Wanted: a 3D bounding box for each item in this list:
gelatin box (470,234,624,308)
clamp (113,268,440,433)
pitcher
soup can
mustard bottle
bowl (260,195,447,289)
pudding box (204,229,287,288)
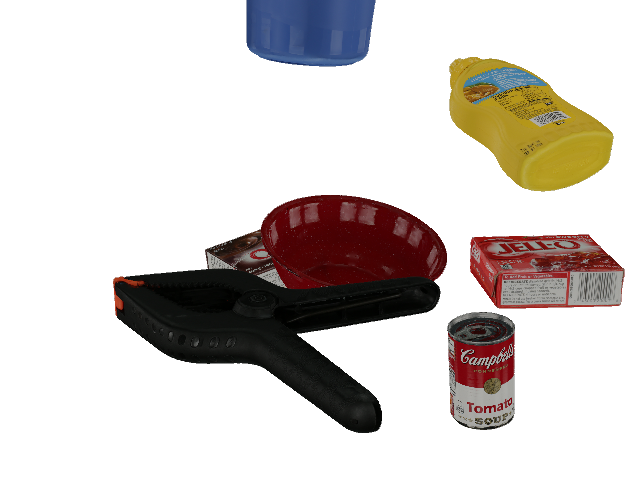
[{"bbox_3d":[0.154,0.020,0.737,0.089,0.030,0.073,-1,19,-5],"label":"gelatin box"},{"bbox_3d":[-0.031,0.049,0.683,0.210,0.036,0.164,12,27,22],"label":"clamp"},{"bbox_3d":[0.003,-0.272,0.894,0.145,0.243,0.149,7,18,8],"label":"pitcher"},{"bbox_3d":[0.165,0.134,1.095,0.068,0.102,0.068,-4,22,1],"label":"soup can"},{"bbox_3d":[0.174,-0.119,0.980,0.096,0.058,0.192,-18,41,-18],"label":"mustard bottle"},{"bbox_3d":[0.025,0.022,0.924,0.162,0.055,0.162,7,30,-4],"label":"bowl"},{"bbox_3d":[-0.050,0.020,1.118,0.113,0.039,0.090,-23,29,-29],"label":"pudding box"}]
